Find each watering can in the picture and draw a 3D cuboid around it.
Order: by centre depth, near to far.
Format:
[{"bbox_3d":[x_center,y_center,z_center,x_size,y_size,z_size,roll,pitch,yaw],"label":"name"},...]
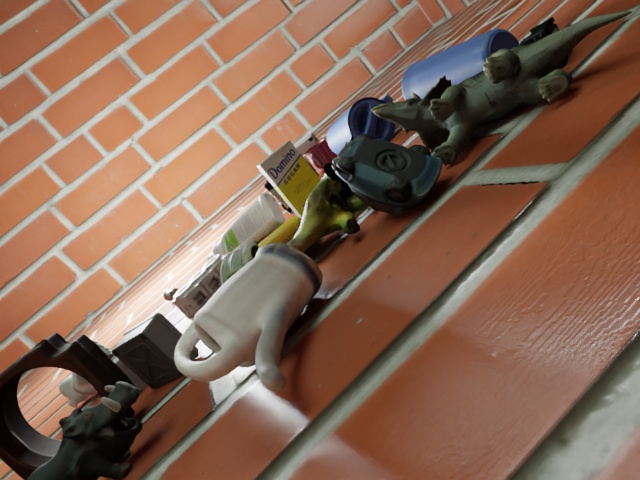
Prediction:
[{"bbox_3d":[-0.078,0.101,0.681,0.228,0.103,0.346,-47,20,-28],"label":"watering can"}]

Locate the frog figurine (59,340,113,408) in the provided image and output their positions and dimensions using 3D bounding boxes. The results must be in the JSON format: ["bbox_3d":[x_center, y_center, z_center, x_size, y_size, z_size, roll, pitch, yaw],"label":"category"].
[{"bbox_3d":[-0.557,0.337,1.241,0.138,0.122,0.159,-151,75,-68],"label":"frog figurine"}]

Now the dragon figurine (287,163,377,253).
[{"bbox_3d":[0.003,-0.049,0.971,0.239,0.122,0.417,-40,2,36],"label":"dragon figurine"}]
